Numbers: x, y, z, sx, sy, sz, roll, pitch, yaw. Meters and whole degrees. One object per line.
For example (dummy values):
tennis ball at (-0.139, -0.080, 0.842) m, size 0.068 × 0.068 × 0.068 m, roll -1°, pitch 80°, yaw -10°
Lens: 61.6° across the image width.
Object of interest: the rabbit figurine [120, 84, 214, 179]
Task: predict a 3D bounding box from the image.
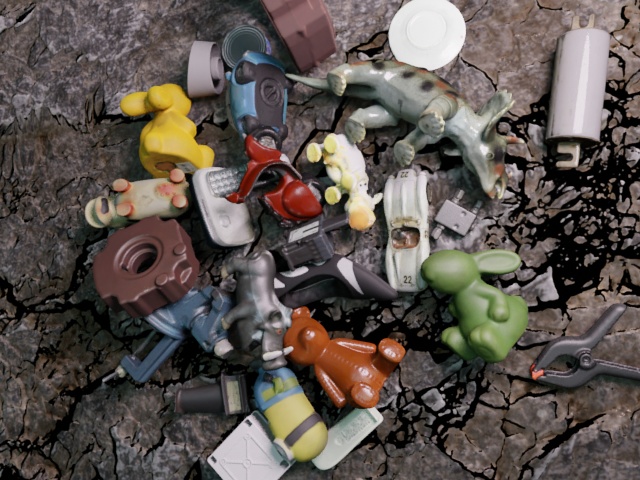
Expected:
rabbit figurine at (-0.278, -0.207, 0.961) m, size 0.122 × 0.162 × 0.173 m, roll -10°, pitch 65°, yaw 24°

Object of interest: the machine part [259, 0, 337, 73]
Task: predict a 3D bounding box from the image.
machine part at (-0.054, -0.397, 0.884) m, size 0.087 × 0.201 × 0.201 m, roll -29°, pitch 79°, yaw 7°

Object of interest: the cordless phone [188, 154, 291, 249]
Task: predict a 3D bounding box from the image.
cordless phone at (-0.125, -0.069, 0.944) m, size 0.184 × 0.088 × 0.146 m, roll -18°, pitch 81°, yaw -8°

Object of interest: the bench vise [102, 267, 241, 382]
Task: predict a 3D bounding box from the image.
bench vise at (-0.253, 0.159, 0.919) m, size 0.224 × 0.129 × 0.240 m, roll 43°, pitch 93°, yaw 14°

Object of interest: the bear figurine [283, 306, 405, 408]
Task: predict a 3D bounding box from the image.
bear figurine at (0.019, 0.180, 0.863) m, size 0.196 × 0.132 × 0.120 m, roll 35°, pitch 64°, yaw 9°

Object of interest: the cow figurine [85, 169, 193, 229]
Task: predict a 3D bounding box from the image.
cow figurine at (-0.326, -0.064, 0.971) m, size 0.195 × 0.127 × 0.085 m, roll -12°, pitch 79°, yaw -3°

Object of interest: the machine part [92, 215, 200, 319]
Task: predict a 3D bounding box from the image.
machine part at (-0.290, 0.040, 0.891) m, size 0.179 × 0.056 × 0.179 m, roll -8°, pitch 54°, yaw 11°

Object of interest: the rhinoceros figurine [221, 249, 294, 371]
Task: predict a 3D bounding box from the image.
rhinoceros figurine at (-0.094, 0.111, 0.853) m, size 0.112 × 0.073 × 0.190 m, roll -12°, pitch 78°, yaw 14°

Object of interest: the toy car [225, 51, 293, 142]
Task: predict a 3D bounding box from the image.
toy car at (-0.115, -0.238, 0.941) m, size 0.103 × 0.109 × 0.161 m, roll 0°, pitch 90°, yaw 48°

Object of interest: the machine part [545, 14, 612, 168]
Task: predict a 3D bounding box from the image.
machine part at (0.399, -0.231, 0.831) m, size 0.079 × 0.079 × 0.243 m, roll 7°, pitch 86°, yaw 13°

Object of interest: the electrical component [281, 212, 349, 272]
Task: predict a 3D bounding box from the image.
electrical component at (-0.002, -0.003, 0.871) m, size 0.119 × 0.075 × 0.047 m, roll -21°, pitch 117°, yaw 10°

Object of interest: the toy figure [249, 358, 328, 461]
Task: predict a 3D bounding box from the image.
toy figure at (-0.054, 0.274, 0.883) m, size 0.089 × 0.082 × 0.180 m, roll -36°, pitch 64°, yaw 22°

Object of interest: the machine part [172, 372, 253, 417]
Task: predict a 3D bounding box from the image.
machine part at (-0.191, 0.277, 0.945) m, size 0.139 × 0.039 × 0.084 m, roll -12°, pitch 91°, yaw 10°

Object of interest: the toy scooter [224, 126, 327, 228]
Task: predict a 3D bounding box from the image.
toy scooter at (-0.079, -0.084, 0.891) m, size 0.135 × 0.075 × 0.183 m, roll -48°, pitch 113°, yaw -14°

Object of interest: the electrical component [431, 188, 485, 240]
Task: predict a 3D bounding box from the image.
electrical component at (0.224, -0.035, 0.883) m, size 0.063 × 0.021 × 0.094 m, roll 32°, pitch 92°, yaw 13°

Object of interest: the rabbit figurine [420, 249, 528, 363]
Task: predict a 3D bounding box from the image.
rabbit figurine at (0.234, 0.077, 0.810) m, size 0.159 × 0.121 × 0.170 m, roll -40°, pitch 93°, yaw -10°

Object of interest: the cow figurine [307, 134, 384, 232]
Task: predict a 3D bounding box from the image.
cow figurine at (0.053, -0.097, 0.899) m, size 0.068 × 0.098 × 0.167 m, roll -26°, pitch 87°, yaw 37°

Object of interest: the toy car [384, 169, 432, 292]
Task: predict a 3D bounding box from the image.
toy car at (0.143, -0.016, 0.874) m, size 0.074 × 0.056 × 0.201 m, roll -4°, pitch 85°, yaw 30°

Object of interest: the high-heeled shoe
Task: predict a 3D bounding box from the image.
high-heeled shoe at (-0.008, 0.095, 0.883) m, size 0.249 × 0.086 × 0.145 m, roll 18°, pitch 69°, yaw 31°

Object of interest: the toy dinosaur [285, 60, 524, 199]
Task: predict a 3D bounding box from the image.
toy dinosaur at (0.146, -0.223, 0.867) m, size 0.192 × 0.131 × 0.405 m, roll -31°, pitch 59°, yaw -36°
